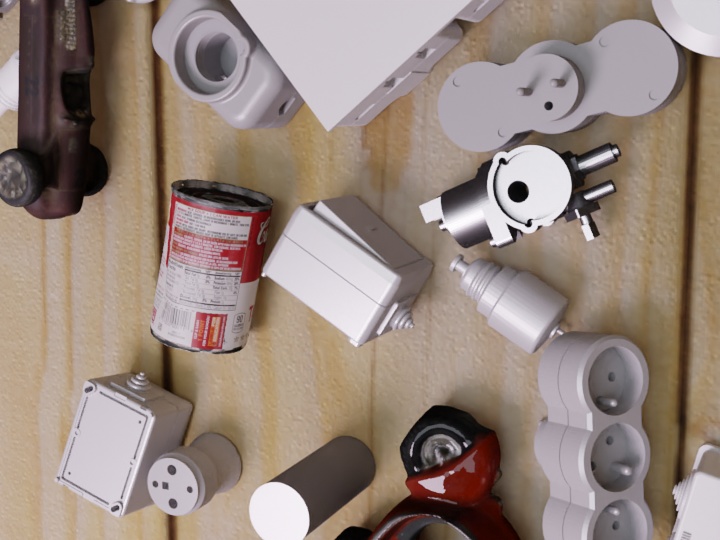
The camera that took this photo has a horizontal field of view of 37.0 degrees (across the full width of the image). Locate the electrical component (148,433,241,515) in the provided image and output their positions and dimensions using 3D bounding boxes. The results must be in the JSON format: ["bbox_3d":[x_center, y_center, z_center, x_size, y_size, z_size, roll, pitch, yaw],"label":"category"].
[{"bbox_3d":[-0.115,0.142,0.750,0.045,0.055,0.045,4,100,24],"label":"electrical component"}]

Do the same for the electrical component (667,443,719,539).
[{"bbox_3d":[0.221,0.158,0.605,0.100,0.048,0.099,18,105,21],"label":"electrical component"}]

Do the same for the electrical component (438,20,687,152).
[{"bbox_3d":[0.108,-0.102,0.602,0.138,0.074,0.052,-11,93,25],"label":"electrical component"}]

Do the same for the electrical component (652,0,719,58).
[{"bbox_3d":[0.197,-0.152,0.567,0.080,0.051,0.080,4,99,24],"label":"electrical component"}]

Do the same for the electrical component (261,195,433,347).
[{"bbox_3d":[0.000,0.000,0.673,0.096,0.062,0.061,36,110,15],"label":"electrical component"}]

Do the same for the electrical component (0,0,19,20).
[{"bbox_3d":[-0.289,-0.207,0.774,0.078,0.058,0.057,-36,86,24],"label":"electrical component"}]

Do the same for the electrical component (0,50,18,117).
[{"bbox_3d":[-0.248,-0.133,0.779,0.061,0.035,0.035,-37,82,27],"label":"electrical component"}]

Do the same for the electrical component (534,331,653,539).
[{"bbox_3d":[0.129,0.105,0.637,0.074,0.052,0.138,1,94,63],"label":"electrical component"}]

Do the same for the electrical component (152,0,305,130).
[{"bbox_3d":[-0.083,-0.136,0.691,0.095,0.059,0.053,45,113,12],"label":"electrical component"}]

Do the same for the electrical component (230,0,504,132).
[{"bbox_3d":[0.028,-0.182,0.634,0.186,0.060,0.105,-39,82,24],"label":"electrical component"}]

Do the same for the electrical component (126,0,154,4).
[{"bbox_3d":[-0.159,-0.203,0.713,0.048,0.062,0.048,4,100,24],"label":"electrical component"}]

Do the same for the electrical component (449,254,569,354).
[{"bbox_3d":[0.089,0.017,0.648,0.078,0.040,0.040,36,110,15],"label":"electrical component"}]

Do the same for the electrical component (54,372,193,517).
[{"bbox_3d":[-0.164,0.116,0.768,0.062,0.061,0.096,23,100,21],"label":"electrical component"}]
